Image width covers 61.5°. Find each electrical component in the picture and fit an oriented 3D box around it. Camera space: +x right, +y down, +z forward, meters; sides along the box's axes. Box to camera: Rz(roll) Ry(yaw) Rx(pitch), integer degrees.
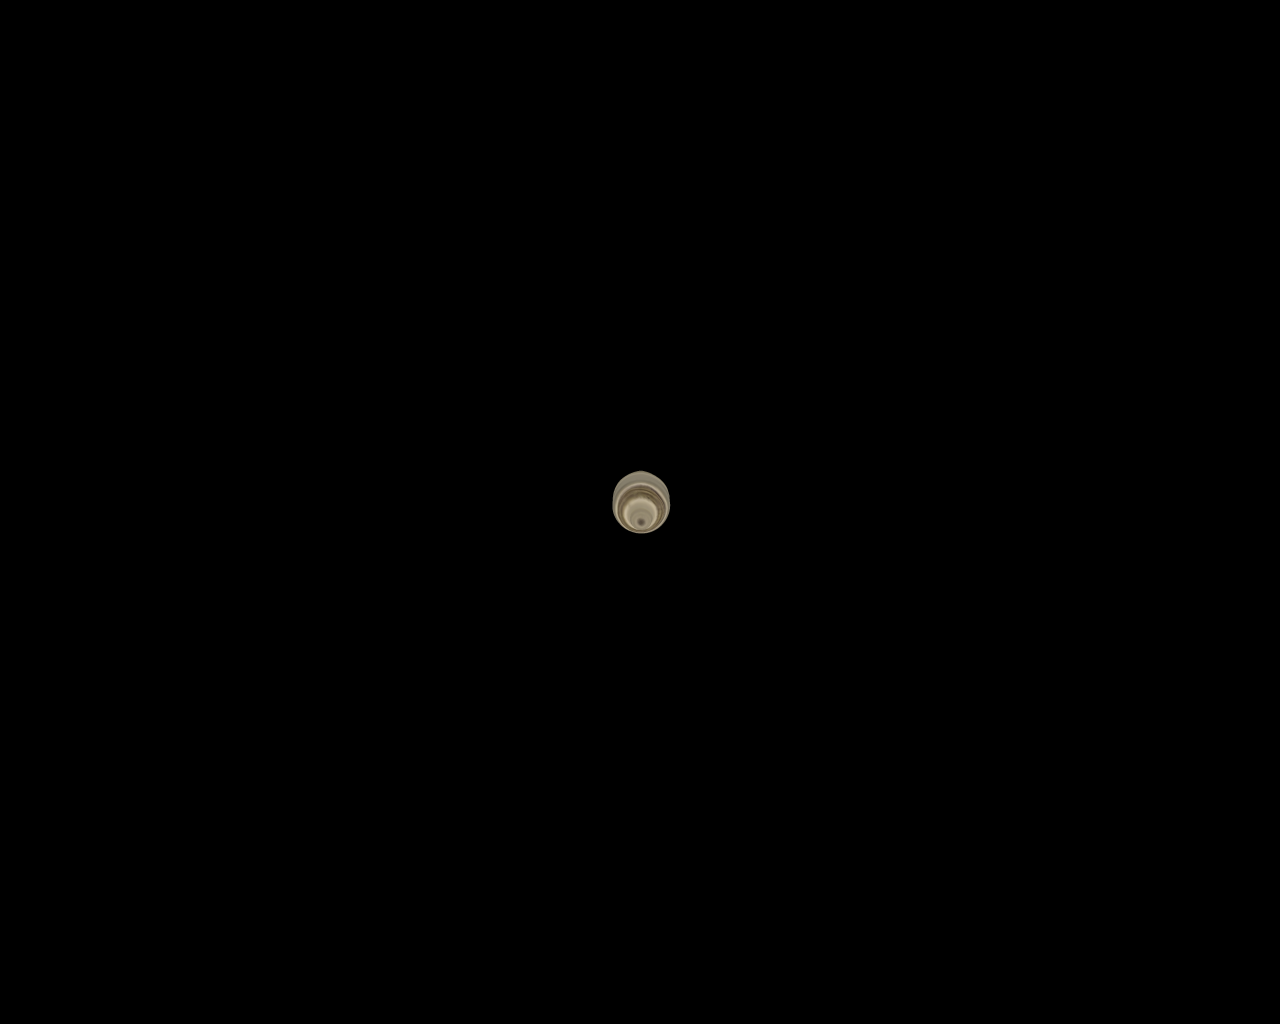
[{"bbox_3d":[0.001,-0.003,0.650,0.035,0.035,0.061,0,16,0],"label":"electrical component"}]
